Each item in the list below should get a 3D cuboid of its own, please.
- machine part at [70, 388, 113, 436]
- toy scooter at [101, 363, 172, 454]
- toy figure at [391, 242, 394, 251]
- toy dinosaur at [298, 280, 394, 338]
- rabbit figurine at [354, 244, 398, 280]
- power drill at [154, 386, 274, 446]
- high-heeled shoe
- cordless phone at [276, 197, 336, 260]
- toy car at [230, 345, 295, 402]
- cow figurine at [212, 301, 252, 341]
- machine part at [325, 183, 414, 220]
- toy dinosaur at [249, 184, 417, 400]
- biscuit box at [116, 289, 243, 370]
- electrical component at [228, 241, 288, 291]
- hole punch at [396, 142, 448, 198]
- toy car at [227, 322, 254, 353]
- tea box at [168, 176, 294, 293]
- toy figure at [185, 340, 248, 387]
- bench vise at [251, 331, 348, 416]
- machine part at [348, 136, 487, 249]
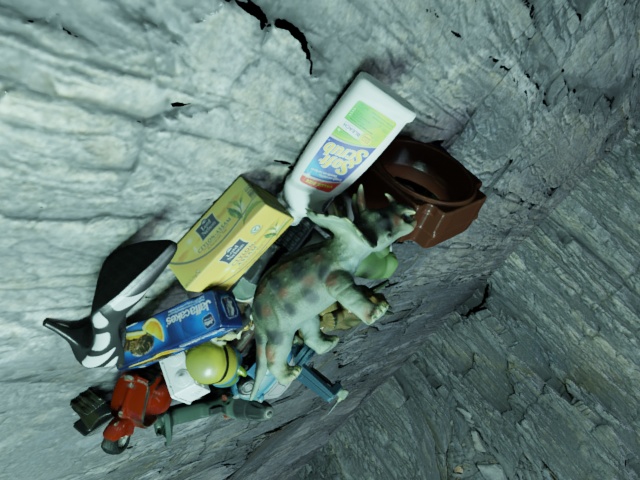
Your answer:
[{"bbox_3d":[-0.395,0.303,0.942,0.084,0.039,0.138,-24,153,-25],"label":"machine part"},{"bbox_3d":[-0.316,0.273,0.943,0.184,0.075,0.135,-46,148,-71],"label":"toy scooter"},{"bbox_3d":[0.157,-0.039,1.182,0.064,0.058,0.154,-50,164,-41],"label":"toy figure"},{"bbox_3d":[0.044,0.152,1.178,0.198,0.105,0.471,-3,171,-23],"label":"toy dinosaur"},{"bbox_3d":[0.094,-0.016,1.100,0.159,0.121,0.170,5,110,-52],"label":"rabbit figurine"},{"bbox_3d":[-0.233,0.354,1.119,0.207,0.086,0.232,-14,-172,-33],"label":"power drill"},{"bbox_3d":[-0.250,0.096,0.723,0.249,0.086,0.145,-30,137,16],"label":"high-heeled shoe"},{"bbox_3d":[-0.002,-0.002,0.892,0.184,0.147,0.089,-55,163,27],"label":"cordless phone"},{"bbox_3d":[-0.105,0.267,1.105,0.161,0.103,0.109,-47,-160,2],"label":"toy car"},{"bbox_3d":[-0.161,0.137,0.946,0.068,0.098,0.167,-54,155,10],"label":"cow figurine"},{"bbox_3d":[0.096,-0.060,0.989,0.243,0.079,0.079,-10,142,-34],"label":"machine part"},{"bbox_3d":[-0.025,0.083,0.820,0.405,0.192,0.131,-38,170,19],"label":"toy dinosaur"},{"bbox_3d":[-0.218,0.136,0.812,0.203,0.059,0.062,-25,161,19],"label":"biscuit box"},{"bbox_3d":[-0.115,0.040,0.857,0.119,0.075,0.047,-57,156,1],"label":"electrical component"},{"bbox_3d":[0.227,-0.123,1.089,0.092,0.116,0.142,-30,155,-45],"label":"hole punch"},{"bbox_3d":[-0.189,0.224,1.109,0.202,0.053,0.089,-43,154,5],"label":"toy car"},{"bbox_3d":[-0.131,-0.002,0.790,0.169,0.068,0.098,-46,157,10],"label":"tea box"},{"bbox_3d":[-0.185,0.228,0.984,0.082,0.089,0.180,-27,152,-5],"label":"toy figure"},{"bbox_3d":[-0.043,0.301,1.256,0.128,0.241,0.223,-58,168,23],"label":"bench vise"},{"bbox_3d":[0.167,-0.091,0.929,0.201,0.202,0.087,-20,146,-40],"label":"machine part"}]
